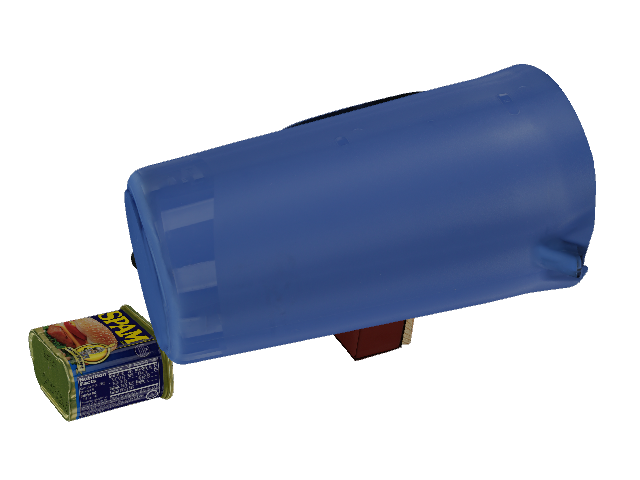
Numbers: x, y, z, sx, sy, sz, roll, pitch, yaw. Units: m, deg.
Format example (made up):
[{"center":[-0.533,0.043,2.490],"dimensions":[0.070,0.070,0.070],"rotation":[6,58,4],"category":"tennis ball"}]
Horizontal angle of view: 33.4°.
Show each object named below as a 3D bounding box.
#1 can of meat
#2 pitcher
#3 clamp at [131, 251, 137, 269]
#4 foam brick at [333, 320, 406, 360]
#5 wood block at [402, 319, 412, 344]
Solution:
[{"center":[-0.176,0.097,0.849],"dimensions":[0.083,0.057,0.102],"rotation":[-12,22,-30],"category":"can of meat"},{"center":[0.017,-0.017,0.604],"dimensions":[0.242,0.145,0.149],"rotation":[-13,-5,-14],"category":"pitcher"},{"center":[-0.134,0.051,1.146],"dimensions":[0.120,0.039,0.171],"rotation":[-15,40,-8],"category":"clamp"},{"center":[0.037,0.063,0.979],"dimensions":[0.052,0.051,0.078],"rotation":[-13,37,-28],"category":"foam brick"},{"center":[0.103,0.072,1.642],"dimensions":[0.091,0.090,0.206],"rotation":[3,22,7],"category":"wood block"}]
